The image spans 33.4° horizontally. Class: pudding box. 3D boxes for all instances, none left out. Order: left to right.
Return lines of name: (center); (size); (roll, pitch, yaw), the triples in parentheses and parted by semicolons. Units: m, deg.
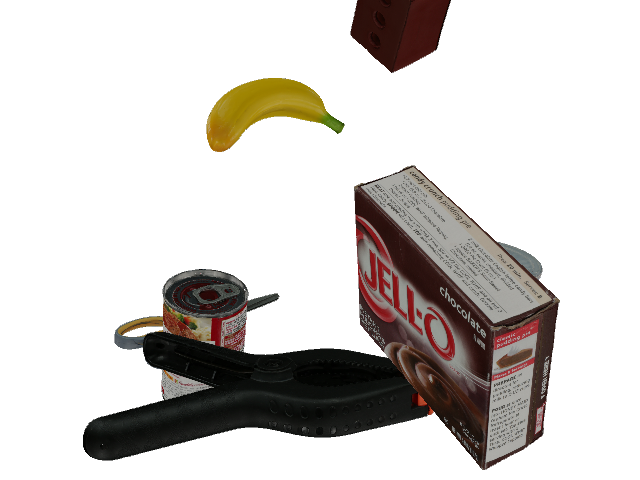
pudding box: (0.058, 0.033, 0.486); (0.039, 0.090, 0.114); (-24, 44, -20)

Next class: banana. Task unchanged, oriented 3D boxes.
banana: (-0.051, -0.123, 1.006); (0.070, 0.037, 0.197); (42, 33, 22)

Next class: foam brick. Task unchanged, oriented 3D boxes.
foam brick: (0.063, -0.179, 0.816); (0.051, 0.053, 0.078); (-33, -24, -27)

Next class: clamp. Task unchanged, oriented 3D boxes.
clamp: (-0.035, 0.091, 0.682); (0.210, 0.036, 0.164); (-2, 16, -2)

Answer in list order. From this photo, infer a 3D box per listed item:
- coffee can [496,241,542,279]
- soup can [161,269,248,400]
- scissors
coffee can: (0.143, 0.080, 0.996); (0.103, 0.140, 0.103); (6, 20, -3)
soup can: (-0.095, 0.084, 0.869); (0.068, 0.102, 0.068); (4, 29, -3)
scissors: (-0.118, 0.096, 1.142); (0.201, 0.016, 0.096); (-8, 31, -25)
